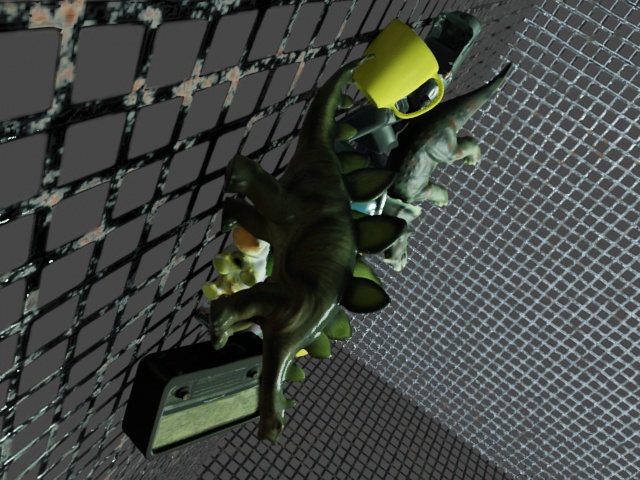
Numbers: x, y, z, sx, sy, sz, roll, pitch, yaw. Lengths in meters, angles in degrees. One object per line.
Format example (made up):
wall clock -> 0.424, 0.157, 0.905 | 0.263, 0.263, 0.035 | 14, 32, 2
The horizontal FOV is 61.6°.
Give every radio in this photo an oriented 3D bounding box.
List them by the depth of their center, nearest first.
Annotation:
radio -> -0.167, 0.222, 0.803 | 0.229, 0.073, 0.131 | -3, 115, -51

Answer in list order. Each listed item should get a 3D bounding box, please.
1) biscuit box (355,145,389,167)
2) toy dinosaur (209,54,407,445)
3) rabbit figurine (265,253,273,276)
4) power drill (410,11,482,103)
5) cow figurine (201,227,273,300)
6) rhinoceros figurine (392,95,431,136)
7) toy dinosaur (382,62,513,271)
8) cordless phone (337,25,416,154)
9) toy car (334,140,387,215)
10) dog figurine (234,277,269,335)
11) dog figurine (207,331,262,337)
biscuit box -> 0.054, -0.094, 1.040 | 0.202, 0.062, 0.059 | -53, -146, -2
toy dinosaur -> -0.012, -0.021, 0.596 | 0.105, 0.199, 0.471 | 134, -37, -70
rabbit figurine -> -0.032, 0.000, 0.851 | 0.170, 0.121, 0.159 | -38, 176, -6
power drill -> 0.232, -0.338, 1.039 | 0.232, 0.086, 0.207 | -57, 167, 12
cow figurine -> -0.096, 0.022, 0.737 | 0.098, 0.068, 0.167 | -52, 176, -47
rhinoceros figurine -> 0.129, -0.225, 0.979 | 0.112, 0.073, 0.190 | -52, 174, 40
toy dinosaur -> 0.183, -0.149, 0.947 | 0.192, 0.131, 0.404 | -3, 124, -54
cordless phone -> 0.098, -0.232, 0.811 | 0.146, 0.089, 0.184 | -35, 149, -63
toy car -> 0.012, -0.079, 0.738 | 0.103, 0.162, 0.109 | -11, 141, -33
dog figurine -> -0.080, 0.089, 0.975 | 0.191, 0.108, 0.219 | -55, 169, 14
dog figurine -> -0.118, 0.206, 1.036 | 0.121, 0.172, 0.190 | -46, 170, 34
